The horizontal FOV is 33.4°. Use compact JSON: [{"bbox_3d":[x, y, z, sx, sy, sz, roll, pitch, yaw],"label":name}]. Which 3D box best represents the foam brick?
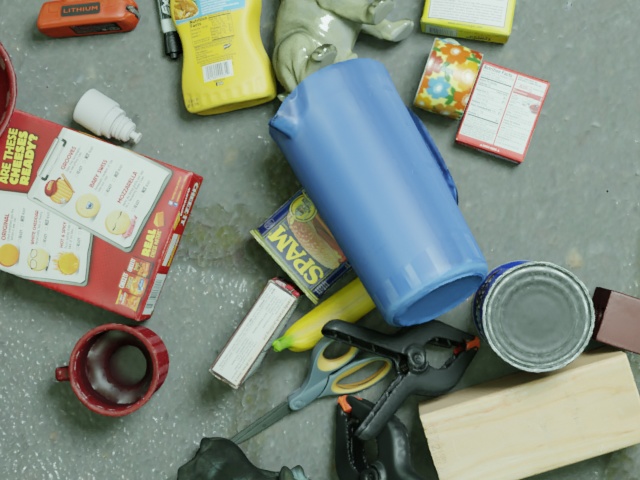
[{"bbox_3d":[0.299,0.080,1.066,0.051,0.078,0.053,19,91,3],"label":"foam brick"}]

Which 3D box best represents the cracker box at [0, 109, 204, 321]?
[{"bbox_3d":[-0.251,-0.027,1.118,0.214,0.072,0.164,20,90,6],"label":"cracker box"}]

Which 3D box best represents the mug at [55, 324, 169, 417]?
[{"bbox_3d":[-0.215,0.132,1.106,0.117,0.081,0.093,-10,89,5],"label":"mug"}]

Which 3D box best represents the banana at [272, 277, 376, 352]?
[{"bbox_3d":[0.038,0.061,1.093,0.197,0.069,0.037,-36,91,-4],"label":"banana"}]

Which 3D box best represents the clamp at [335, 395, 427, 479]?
[{"bbox_3d":[0.058,0.247,1.053,0.165,0.036,0.210,-53,43,22],"label":"clamp"}]

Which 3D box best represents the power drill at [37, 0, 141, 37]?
[{"bbox_3d":[-0.265,-0.313,1.129,0.184,0.057,0.187,-3,89,5],"label":"power drill"}]

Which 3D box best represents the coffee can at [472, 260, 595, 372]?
[{"bbox_3d":[0.204,0.071,1.042,0.103,0.140,0.103,0,89,5],"label":"coffee can"}]

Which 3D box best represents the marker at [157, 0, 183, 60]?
[{"bbox_3d":[-0.164,-0.253,1.139,0.020,0.020,0.121,-9,88,4],"label":"marker"}]

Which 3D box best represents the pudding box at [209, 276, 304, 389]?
[{"bbox_3d":[-0.063,0.092,1.090,0.039,0.090,0.113,32,92,4],"label":"pudding box"}]

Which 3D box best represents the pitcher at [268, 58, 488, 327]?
[{"bbox_3d":[0.066,-0.045,1.026,0.149,0.145,0.243,-27,68,-2],"label":"pitcher"}]

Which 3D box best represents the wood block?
[{"bbox_3d":[0.209,0.181,1.065,0.206,0.091,0.090,-18,88,4],"label":"wood block"}]

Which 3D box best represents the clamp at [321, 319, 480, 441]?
[{"bbox_3d":[0.087,0.133,1.061,0.171,0.039,0.120,-3,80,-24],"label":"clamp"}]

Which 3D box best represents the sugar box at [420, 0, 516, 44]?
[{"bbox_3d":[0.162,-0.298,1.100,0.093,0.048,0.176,10,86,5],"label":"sugar box"}]

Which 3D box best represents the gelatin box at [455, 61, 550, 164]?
[{"bbox_3d":[0.188,-0.132,1.102,0.073,0.030,0.089,19,91,6],"label":"gelatin box"}]

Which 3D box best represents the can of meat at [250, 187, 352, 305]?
[{"bbox_3d":[-0.007,0.001,1.104,0.084,0.057,0.102,-42,86,1],"label":"can of meat"}]

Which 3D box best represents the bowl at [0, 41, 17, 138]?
[{"bbox_3d":[-0.384,-0.148,1.076,0.162,0.055,0.162,0,88,-8],"label":"bowl"}]

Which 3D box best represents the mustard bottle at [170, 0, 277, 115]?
[{"bbox_3d":[-0.107,-0.232,1.113,0.096,0.058,0.191,-10,88,19],"label":"mustard bottle"}]

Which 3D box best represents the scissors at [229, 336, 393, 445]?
[{"bbox_3d":[-0.024,0.150,1.100,0.202,0.016,0.096,-23,128,3],"label":"scissors"}]
